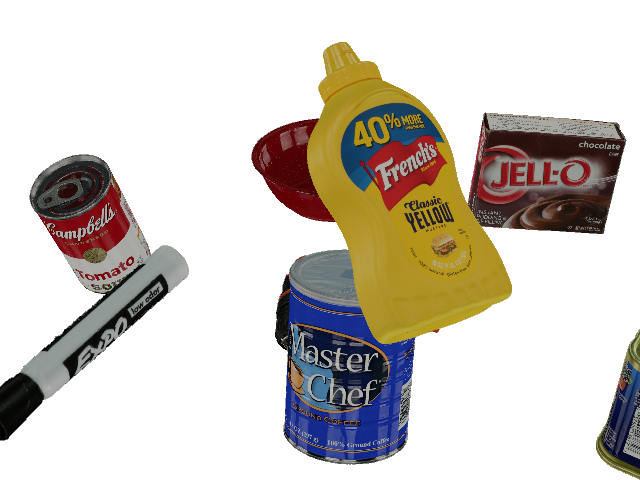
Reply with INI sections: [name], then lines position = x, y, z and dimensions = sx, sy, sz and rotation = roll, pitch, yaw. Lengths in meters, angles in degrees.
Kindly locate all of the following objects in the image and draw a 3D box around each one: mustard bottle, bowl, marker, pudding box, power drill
[mustard bottle]
position = 0.044, -0.037, 0.672
dimensions = 0.096, 0.191, 0.058
rotation = -15, -13, -29
[bowl]
position = 0.010, -0.065, 1.091
dimensions = 0.162, 0.055, 0.162
rotation = 0, 33, -1
[marker]
position = -0.102, 0.043, 0.460
dimensions = 0.020, 0.020, 0.121
rotation = 0, 33, 42
[pudding box]
position = 0.183, -0.055, 0.871
dimensions = 0.113, 0.090, 0.039
rotation = 3, 35, -2
[power drill]
position = 0.044, 0.071, 1.236
dimensions = 0.188, 0.057, 0.184
rotation = 0, 27, 7

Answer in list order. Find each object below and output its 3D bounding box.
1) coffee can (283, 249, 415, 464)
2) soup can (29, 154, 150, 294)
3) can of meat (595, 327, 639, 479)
[coffee can]
position = 0.024, 0.090, 0.846
dimensions = 0.103, 0.140, 0.103
rotation = 2, 20, -1
[soup can]
position = -0.188, -0.012, 0.880
dimensions = 0.068, 0.068, 0.102
rotation = 0, -39, 15
[can of meat]
position = 0.226, 0.093, 0.694
dimensions = 0.057, 0.084, 0.101
rotation = 22, 37, 24
